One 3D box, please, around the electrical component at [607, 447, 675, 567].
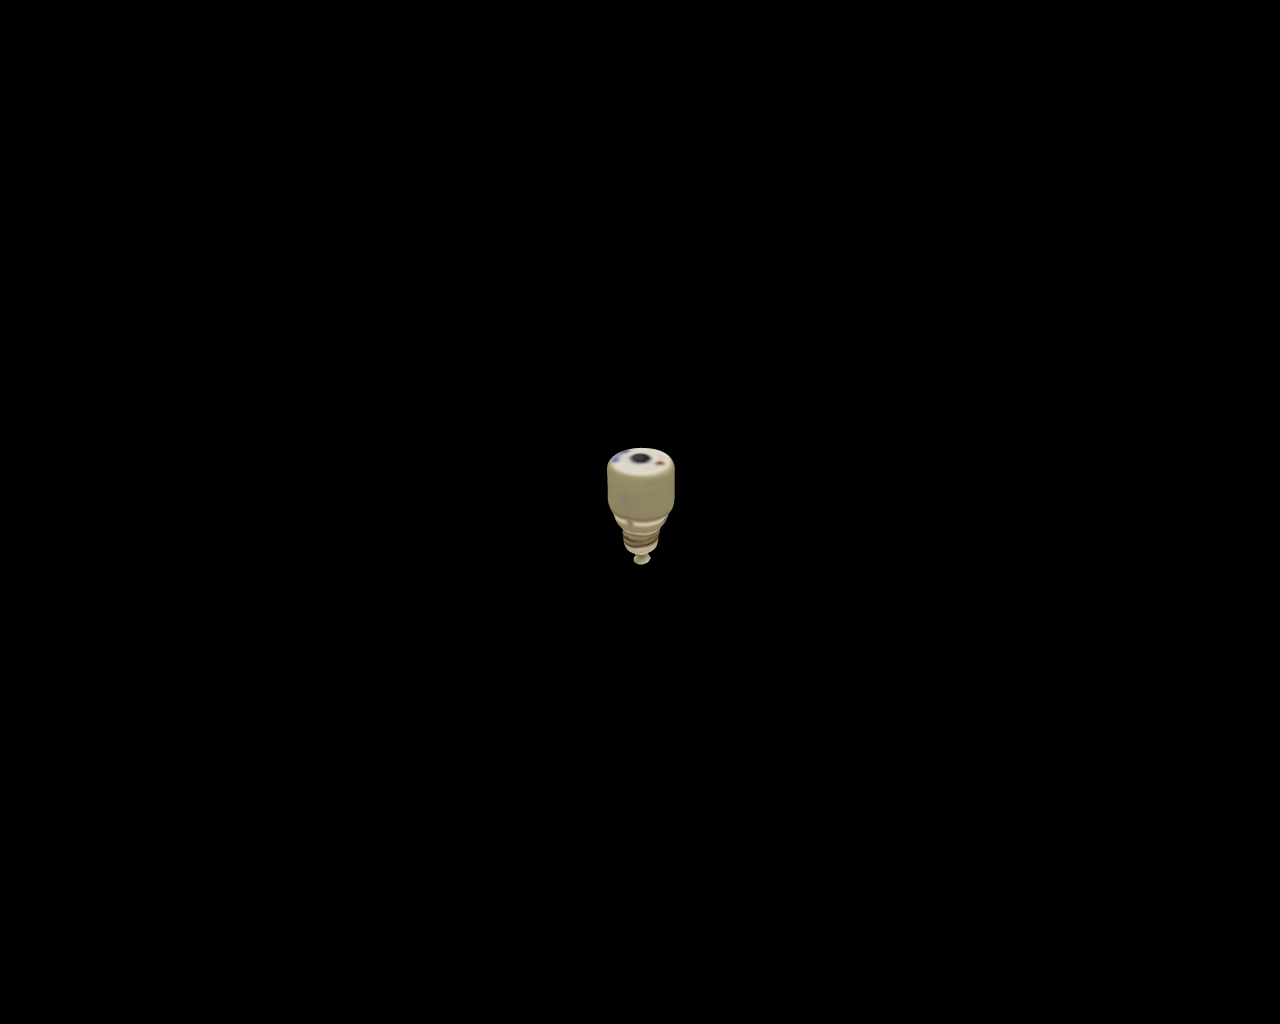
[{"bbox_3d":[0.001,-0.003,0.650,0.040,0.078,0.040,0,31,0],"label":"electrical component"}]
